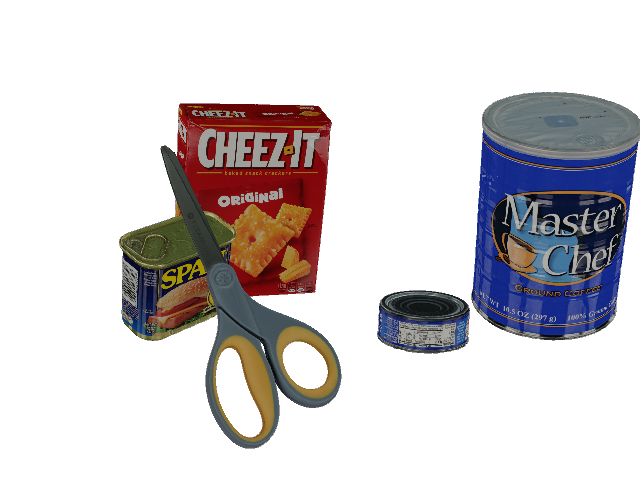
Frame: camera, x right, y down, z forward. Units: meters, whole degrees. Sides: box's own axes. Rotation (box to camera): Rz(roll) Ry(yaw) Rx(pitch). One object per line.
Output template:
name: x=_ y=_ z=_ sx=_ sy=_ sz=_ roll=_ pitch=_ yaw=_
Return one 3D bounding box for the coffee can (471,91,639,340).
coffee can: x=0.158 y=-0.018 z=0.729 sx=0.103 sy=0.140 sz=0.103 roll=-1 pitch=28 yaw=0

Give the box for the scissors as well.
scissors: x=-0.043 y=0.030 z=0.687 sx=0.096 sy=0.202 sz=0.016 roll=-5 pitch=-14 yaw=-16

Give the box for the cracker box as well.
cracker box: x=-0.080 y=-0.043 z=1.207 sx=0.164 sy=0.214 sz=0.072 roll=-1 pitch=23 yaw=-17

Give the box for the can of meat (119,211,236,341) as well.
can of meat: x=-0.127 y=0.031 z=0.945 sx=0.101 sy=0.084 sz=0.058 roll=-21 pitch=43 yaw=-38

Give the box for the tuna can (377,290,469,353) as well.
tuna can: x=0.096 y=0.074 z=0.995 sx=0.086 sy=0.034 sz=0.086 roll=1 pitch=15 yaw=-1
